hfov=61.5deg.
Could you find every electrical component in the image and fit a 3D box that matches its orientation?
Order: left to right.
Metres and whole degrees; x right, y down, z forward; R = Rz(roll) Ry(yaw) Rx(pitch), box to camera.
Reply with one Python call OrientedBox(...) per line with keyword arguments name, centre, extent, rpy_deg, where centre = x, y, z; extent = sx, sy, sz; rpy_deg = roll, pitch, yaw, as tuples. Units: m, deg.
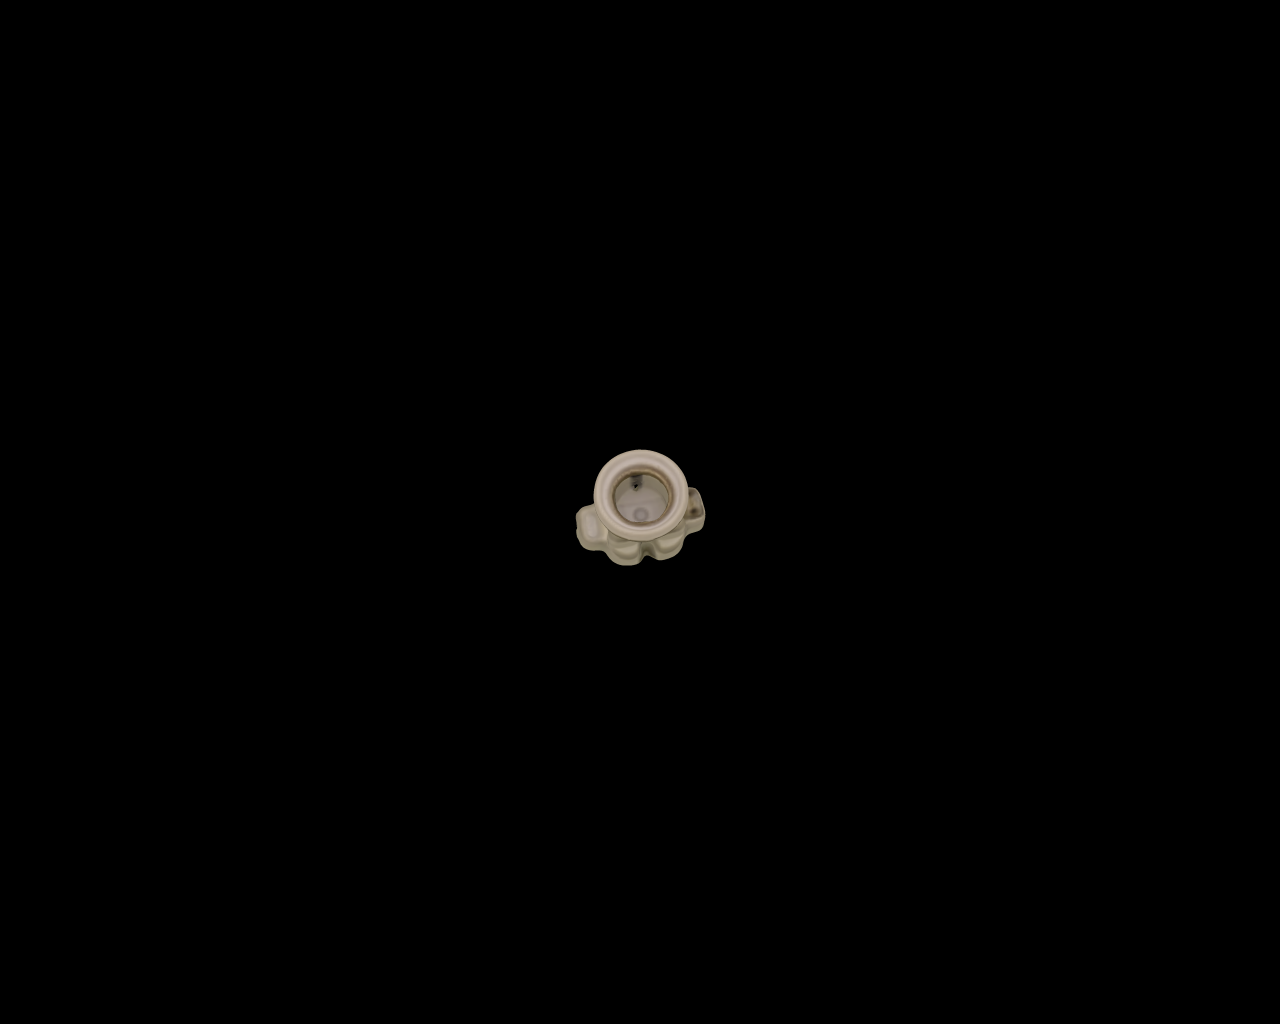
OrientedBox(name="electrical component", centre=(0.001, -0.003, 0.650), extent=(0.078, 0.058, 0.057), rpy_deg=(-10, -19, -3))
